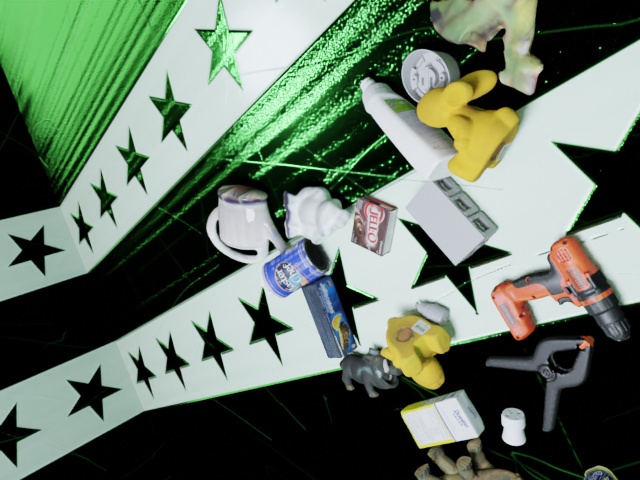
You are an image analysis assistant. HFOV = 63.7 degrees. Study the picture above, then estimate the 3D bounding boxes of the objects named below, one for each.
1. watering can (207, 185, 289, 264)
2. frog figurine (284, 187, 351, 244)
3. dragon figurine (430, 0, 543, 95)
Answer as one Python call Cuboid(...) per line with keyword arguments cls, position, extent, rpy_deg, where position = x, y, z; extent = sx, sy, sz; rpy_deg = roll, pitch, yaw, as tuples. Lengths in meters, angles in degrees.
Cuboid(cls="watering can", position=(-0.173, -0.035, 1.404), extent=(0.349, 0.105, 0.221), rpy_deg=(12, 113, 28))
Cuboid(cls="frog figurine", position=(0.004, -0.061, 1.207), extent=(0.159, 0.121, 0.140), rpy_deg=(-3, 67, 23))
Cuboid(cls="dragon figurine", position=(0.253, -0.419, 0.822), extent=(0.413, 0.123, 0.238), rpy_deg=(62, 145, 10))
